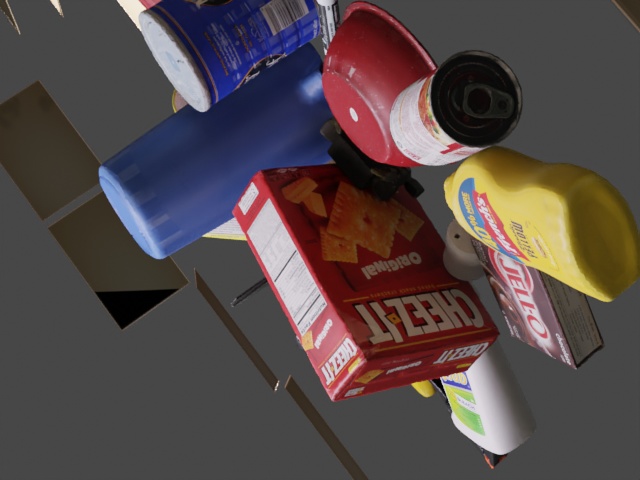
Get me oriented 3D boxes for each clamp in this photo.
[{"bbox_3d":[0.174,0.194,1.285,0.210,0.036,0.165,56,167,-15],"label":"clamp"}]

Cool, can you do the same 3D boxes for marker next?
[{"bbox_3d":[0.010,-0.185,0.948,0.020,0.020,0.121,48,166,25],"label":"marker"}]

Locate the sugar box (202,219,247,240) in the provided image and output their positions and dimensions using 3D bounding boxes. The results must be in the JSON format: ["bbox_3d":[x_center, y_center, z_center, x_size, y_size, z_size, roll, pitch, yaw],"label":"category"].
[{"bbox_3d":[-0.105,-0.090,1.267,0.048,0.093,0.176,-31,-56,-73],"label":"sugar box"}]

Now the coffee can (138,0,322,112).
[{"bbox_3d":[-0.076,-0.195,0.957,0.103,0.140,0.103,50,167,17],"label":"coffee can"}]

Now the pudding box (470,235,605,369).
[{"bbox_3d":[0.179,0.042,0.883,0.113,0.039,0.090,61,165,-26],"label":"pudding box"}]

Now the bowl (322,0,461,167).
[{"bbox_3d":[0.050,-0.118,0.900,0.162,0.055,0.162,50,166,17],"label":"bowl"}]

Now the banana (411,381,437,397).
[{"bbox_3d":[0.104,0.136,1.386,0.197,0.037,0.070,59,166,-18],"label":"banana"}]

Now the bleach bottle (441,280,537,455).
[{"bbox_3d":[0.147,0.105,1.109,0.103,0.068,0.250,33,153,57],"label":"bleach bottle"}]

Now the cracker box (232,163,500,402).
[{"bbox_3d":[0.041,0.027,0.968,0.214,0.163,0.072,60,137,28],"label":"cracker box"}]

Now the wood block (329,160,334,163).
[{"bbox_3d":[-0.002,-0.025,1.236,0.090,0.090,0.206,48,166,25],"label":"wood block"}]

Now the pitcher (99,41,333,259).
[{"bbox_3d":[-0.091,-0.086,1.057,0.145,0.242,0.149,43,161,42],"label":"pitcher"}]

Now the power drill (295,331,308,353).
[{"bbox_3d":[0.008,0.093,1.376,0.184,0.057,0.188,33,-154,-47],"label":"power drill"}]

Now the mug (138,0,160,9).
[{"bbox_3d":[-0.160,-0.278,1.169,0.081,0.093,0.117,48,173,5],"label":"mug"}]

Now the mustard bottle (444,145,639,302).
[{"bbox_3d":[0.149,-0.023,0.788,0.096,0.058,0.192,57,167,-26],"label":"mustard bottle"}]

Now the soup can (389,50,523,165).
[{"bbox_3d":[0.096,-0.093,0.775,0.068,0.068,0.102,55,167,-4],"label":"soup can"}]

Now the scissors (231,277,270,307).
[{"bbox_3d":[-0.007,0.001,1.131,0.016,0.201,0.096,46,141,21],"label":"scissors"}]
